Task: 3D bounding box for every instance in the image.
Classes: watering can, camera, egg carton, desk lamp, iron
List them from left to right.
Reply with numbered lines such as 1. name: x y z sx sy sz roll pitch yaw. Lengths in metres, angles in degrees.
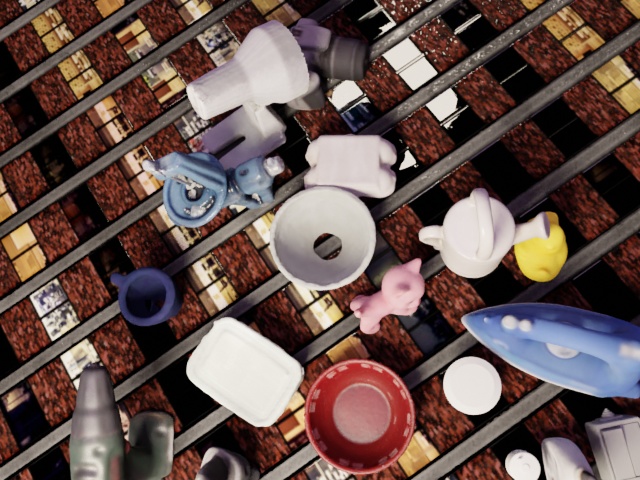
1. desk lamp: -0.112 -0.221 0.910 0.203 0.214 0.118 -37 74 -2
2. camera: 0.009 -0.302 0.973 0.136 0.101 0.143 11 78 11
3. egg carton: 0.050 -0.119 0.937 0.150 0.069 0.107 0 76 8
4. watering can: 0.234 -0.015 0.819 0.173 0.194 0.101 -24 74 2
5. iron: 0.330 0.138 0.794 0.258 0.141 0.119 13 78 11

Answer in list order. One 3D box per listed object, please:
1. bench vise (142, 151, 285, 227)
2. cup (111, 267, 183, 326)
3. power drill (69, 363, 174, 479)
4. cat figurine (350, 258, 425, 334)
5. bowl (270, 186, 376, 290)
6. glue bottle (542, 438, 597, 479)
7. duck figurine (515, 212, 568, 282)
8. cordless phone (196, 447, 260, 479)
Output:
1. bench vise: -0.170 -0.105 0.886 0.207 0.220 0.121 -35 74 -1
2. cup: -0.271 0.090 0.916 0.117 0.095 0.092 26 81 14
3. power drill: -0.281 0.294 0.807 0.075 0.208 0.229 -5 75 7
4. cat figurine: 0.105 0.083 0.853 0.128 0.118 0.067 -30 74 0
5. bowl: 0.008 0.003 0.909 0.167 0.075 0.167 -2 76 8
6. glue bottle: 0.326 0.300 0.737 0.037 0.173 0.078 -5 75 7
7. duck figurine: 0.336 0.007 0.855 0.077 0.086 0.104 7 77 10
8. cordless phone: -0.156 0.368 0.782 0.094 0.185 0.148 8 77 10
